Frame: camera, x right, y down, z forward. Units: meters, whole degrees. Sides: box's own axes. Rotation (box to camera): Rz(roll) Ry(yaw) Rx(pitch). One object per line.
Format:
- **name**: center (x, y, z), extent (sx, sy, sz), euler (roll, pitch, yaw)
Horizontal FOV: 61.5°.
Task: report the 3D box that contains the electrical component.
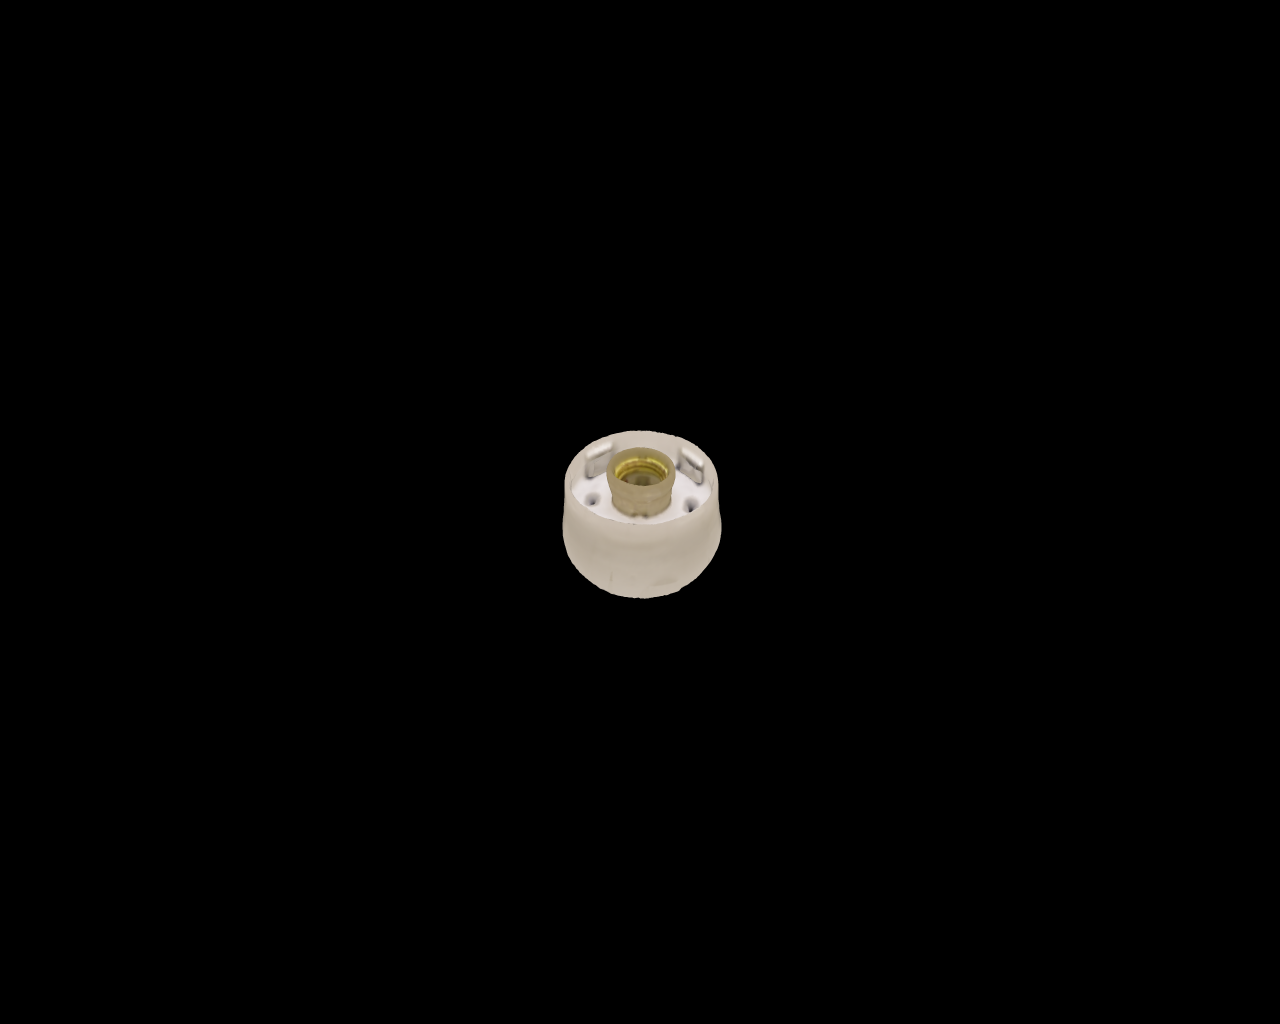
- **electrical component**: center (0.001, -0.003, 0.650), extent (0.099, 0.064, 0.099), euler (0, 41, 0)
